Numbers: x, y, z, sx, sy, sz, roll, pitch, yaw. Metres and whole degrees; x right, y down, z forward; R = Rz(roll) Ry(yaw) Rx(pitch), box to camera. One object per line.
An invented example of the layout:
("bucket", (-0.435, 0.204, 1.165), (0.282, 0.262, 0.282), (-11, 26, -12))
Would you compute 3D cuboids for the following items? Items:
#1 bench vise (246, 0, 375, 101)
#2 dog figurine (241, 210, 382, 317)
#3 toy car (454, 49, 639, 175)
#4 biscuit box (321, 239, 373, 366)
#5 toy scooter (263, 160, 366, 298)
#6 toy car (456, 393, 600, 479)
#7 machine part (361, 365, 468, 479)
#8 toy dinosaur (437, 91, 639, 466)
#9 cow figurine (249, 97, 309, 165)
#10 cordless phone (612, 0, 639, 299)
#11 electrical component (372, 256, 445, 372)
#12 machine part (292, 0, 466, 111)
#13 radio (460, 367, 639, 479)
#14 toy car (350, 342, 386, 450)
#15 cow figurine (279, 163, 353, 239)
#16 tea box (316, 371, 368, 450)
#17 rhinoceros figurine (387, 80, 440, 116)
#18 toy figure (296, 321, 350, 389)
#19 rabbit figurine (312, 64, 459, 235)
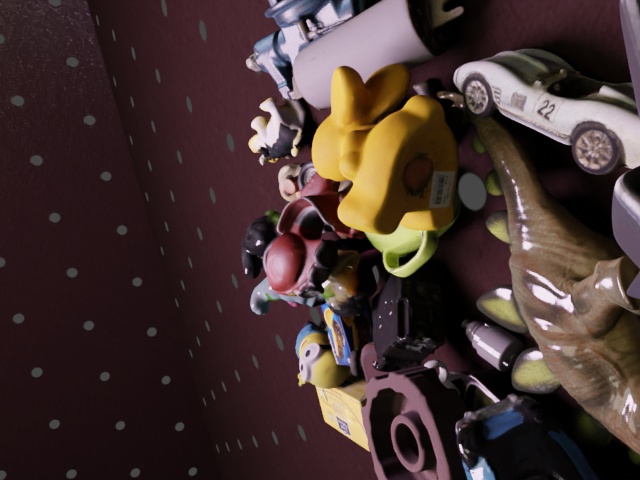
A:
("bench vise", (-0.041, -0.313, 0.692), (0.224, 0.129, 0.240), (4, 127, 55))
("dog figurine", (-0.006, 0.025, 0.777), (0.219, 0.108, 0.191), (-23, 73, 42))
("toy car", (0.194, -0.110, 0.428), (0.202, 0.073, 0.056), (45, 147, 43))
("biscuit box", (0.038, 0.103, 0.887), (0.059, 0.063, 0.202), (-16, 92, 62))
("toy scooter", (-0.001, -0.002, 0.649), (0.135, 0.075, 0.183), (34, 108, 50))
("toy car", (0.183, 0.225, 0.465), (0.102, 0.109, 0.162), (72, 173, -53))
("machine part", (0.115, 0.234, 0.630), (0.180, 0.056, 0.179), (29, 123, 58))
("toy dinosaur", (0.219, 0.050, 0.453), (0.198, 0.105, 0.471), (137, 117, -66))
("cow figurine", (-0.069, -0.174, 0.926), (0.098, 0.068, 0.167), (63, 154, 7))
("cordless phone", (0.232, -0.060, 0.303), (0.089, 0.147, 0.184), (-174, 68, -75))
("electrical component", (0.109, 0.090, 0.689), (0.114, 0.058, 0.134), (116, 162, -52))
("machine part", (0.051, -0.206, 0.591), (0.243, 0.079, 0.079), (-13, 94, 44))
("radio", (0.235, 0.247, 0.549), (0.230, 0.073, 0.131), (44, 132, 49))
("toy car", (0.107, 0.250, 0.831), (0.089, 0.053, 0.202), (-10, 101, 21))
("cow figurine", (0.011, -0.076, 0.787), (0.195, 0.127, 0.085), (20, 126, 42))
("tea box", (0.063, 0.292, 0.953), (0.170, 0.068, 0.098), (-2, 103, 63))
("rhinoceros figurine", (0.079, -0.128, 0.660), (0.190, 0.073, 0.112), (1, 117, 61))
("toy figure", (0.001, 0.205, 0.984), (0.180, 0.089, 0.082), (-121, 30, -79))
("rabbit figurine", (0.045, -0.093, 0.546), (0.173, 0.122, 0.162), (27, 126, 56))
